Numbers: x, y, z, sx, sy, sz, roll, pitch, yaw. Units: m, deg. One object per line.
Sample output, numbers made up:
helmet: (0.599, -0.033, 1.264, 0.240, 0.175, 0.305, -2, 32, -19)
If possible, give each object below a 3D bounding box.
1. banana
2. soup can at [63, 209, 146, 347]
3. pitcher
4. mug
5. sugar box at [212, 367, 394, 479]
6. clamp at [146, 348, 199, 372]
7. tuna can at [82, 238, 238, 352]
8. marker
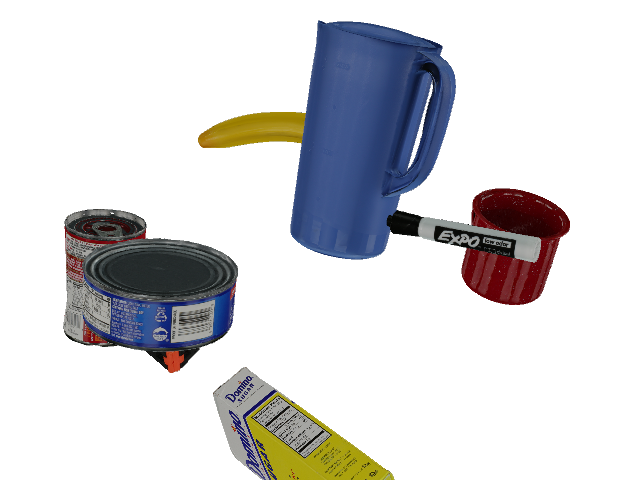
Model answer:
banana: (-0.049, -0.130, 1.296, 0.198, 0.037, 0.069, 8, 39, 18)
soup can: (-0.186, 0.032, 0.915, 0.068, 0.102, 0.068, 6, 20, -2)
pitcher: (0.048, -0.104, 1.133, 0.145, 0.243, 0.149, 10, 16, -4)
mug: (0.177, 0.001, 1.029, 0.093, 0.081, 0.117, -6, 35, -25)
sugar box: (-0.012, 0.186, 0.884, 0.176, 0.093, 0.048, 27, 53, 37)
clamp: (-0.149, 0.073, 1.145, 0.120, 0.039, 0.171, -15, 39, -8)
tuna can: (-0.090, 0.029, 0.596, 0.086, 0.034, 0.086, 5, 20, -2)
marker: (0.107, -0.004, 0.816, 0.121, 0.020, 0.020, 12, 5, 25)
